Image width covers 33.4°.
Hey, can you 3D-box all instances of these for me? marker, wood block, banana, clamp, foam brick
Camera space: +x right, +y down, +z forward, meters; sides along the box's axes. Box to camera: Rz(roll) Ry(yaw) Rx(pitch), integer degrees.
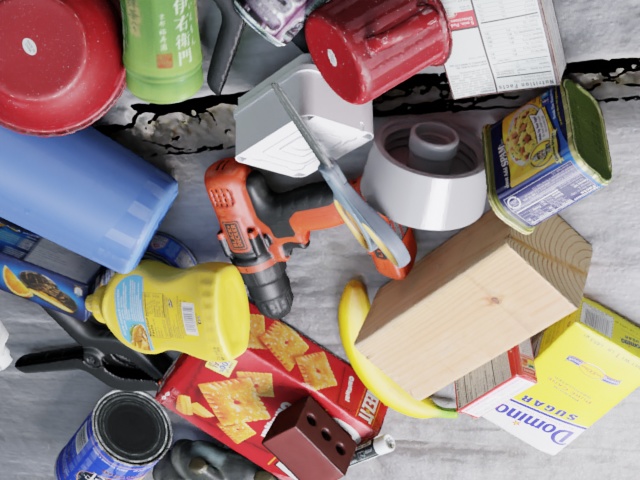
[{"bbox_3d":[0.029,0.232,1.132,0.121,0.020,0.020,-30,112,35],"label":"marker"},{"bbox_3d":[0.138,0.054,0.981,0.090,0.090,0.206,41,132,-12],"label":"wood block"},{"bbox_3d":[0.066,0.123,1.109,0.070,0.037,0.197,-30,114,19],"label":"banana"},{"bbox_3d":[-0.043,-0.198,0.885,0.120,0.039,0.171,-2,127,3],"label":"clamp"},{"bbox_3d":[-0.010,0.210,1.099,0.078,0.053,0.051,46,124,-11],"label":"foam brick"},{"bbox_3d":[-0.264,0.120,1.243,0.210,0.036,0.165,15,132,8],"label":"clamp"}]

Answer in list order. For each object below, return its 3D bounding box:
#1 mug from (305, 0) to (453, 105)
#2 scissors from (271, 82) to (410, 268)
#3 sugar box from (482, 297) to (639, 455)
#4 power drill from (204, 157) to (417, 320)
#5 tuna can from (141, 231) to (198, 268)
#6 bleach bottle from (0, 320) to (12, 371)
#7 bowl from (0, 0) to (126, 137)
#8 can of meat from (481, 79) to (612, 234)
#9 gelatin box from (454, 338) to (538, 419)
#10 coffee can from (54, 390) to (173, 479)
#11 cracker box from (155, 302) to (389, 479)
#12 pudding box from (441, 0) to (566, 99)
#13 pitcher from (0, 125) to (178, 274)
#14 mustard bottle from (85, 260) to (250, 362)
[{"bbox_3d":[0.047,-0.156,0.814,0.093,0.081,0.117,62,162,-16],"label":"mug"},{"bbox_3d":[0.023,-0.042,0.858,0.096,0.016,0.201,41,169,36],"label":"scissors"},{"bbox_3d":[0.239,0.136,1.036,0.093,0.048,0.176,30,132,-3],"label":"sugar box"},{"bbox_3d":[-0.007,0.001,1.020,0.188,0.057,0.184,-3,126,25],"label":"power drill"},{"bbox_3d":[-0.174,0.033,1.135,0.086,0.033,0.086,12,131,14],"label":"tuna can"},{"bbox_3d":[-0.398,0.047,1.131,0.103,0.068,0.250,14,140,43],"label":"bleach bottle"},{"bbox_3d":[-0.245,-0.168,0.926,0.162,0.055,0.162,-1,100,-5],"label":"bowl"},{"bbox_3d":[0.181,-0.069,0.852,0.057,0.102,0.084,30,134,-31],"label":"can of meat"},{"bbox_3d":[0.167,0.122,1.033,0.030,0.073,0.089,21,137,-27],"label":"gelatin box"},{"bbox_3d":[-0.255,0.260,1.311,0.102,0.102,0.141,34,133,-7],"label":"coffee can"},{"bbox_3d":[-0.055,0.173,1.175,0.213,0.072,0.164,34,133,-7],"label":"cracker box"},{"bbox_3d":[0.136,-0.169,0.831,0.090,0.039,0.113,-5,128,25],"label":"pudding box"},{"bbox_3d":[-0.269,-0.062,1.039,0.242,0.149,0.145,29,92,-6],"label":"pitcher"},{"bbox_3d":[-0.163,0.069,1.083,0.192,0.058,0.096,1,107,32],"label":"mustard bottle"}]
